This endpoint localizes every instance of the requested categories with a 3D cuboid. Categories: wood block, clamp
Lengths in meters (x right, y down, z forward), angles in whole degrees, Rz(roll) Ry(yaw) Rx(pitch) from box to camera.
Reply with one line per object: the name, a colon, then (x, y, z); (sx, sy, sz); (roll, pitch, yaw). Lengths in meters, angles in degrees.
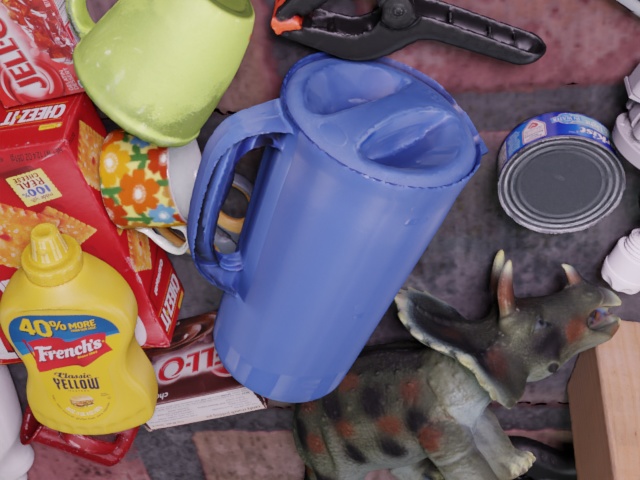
wood block: (0.249, 0.167, 0.807); (0.090, 0.206, 0.091); (8, 132, 0)
clamp: (0.058, -0.144, 0.663); (0.172, 0.039, 0.120); (-12, 124, 22)
clamp: (0.214, 0.212, 0.967); (0.210, 0.036, 0.165); (13, 132, -3)

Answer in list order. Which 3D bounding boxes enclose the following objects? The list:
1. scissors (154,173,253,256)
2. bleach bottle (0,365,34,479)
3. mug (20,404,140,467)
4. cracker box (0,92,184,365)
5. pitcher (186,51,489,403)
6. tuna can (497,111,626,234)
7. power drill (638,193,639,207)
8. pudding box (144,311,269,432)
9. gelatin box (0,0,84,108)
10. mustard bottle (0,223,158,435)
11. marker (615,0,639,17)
scissors: (-0.041, 0.013, 0.833); (0.201, 0.016, 0.096); (33, 127, -22)
bleach bottle: (-0.312, 0.149, 0.962); (0.102, 0.068, 0.251); (-2, 134, 11)
mug: (-0.200, 0.150, 0.917); (0.081, 0.117, 0.093); (25, 96, -22)
cracker box: (-0.216, -0.001, 0.805); (0.164, 0.072, 0.213); (-7, 132, 13)
pitcher: (-0.005, 0.001, 0.731); (0.149, 0.144, 0.243); (30, 131, 8)
tuna can: (0.166, -0.047, 0.740); (0.086, 0.033, 0.086); (4, 132, 4)
power drill: (0.324, 0.010, 0.750); (0.184, 0.057, 0.187); (-11, 131, 12)
pudding box: (-0.093, 0.103, 0.871); (0.114, 0.090, 0.039); (-16, 129, 21)
gelatin box: (-0.194, -0.135, 0.708); (0.073, 0.030, 0.089); (-8, 130, 15)
mustard bottle: (-0.178, 0.063, 0.773); (0.096, 0.058, 0.192); (0, 133, 4)
marker: (0.181, -0.156, 0.649); (0.121, 0.020, 0.020); (28, 129, -18)
